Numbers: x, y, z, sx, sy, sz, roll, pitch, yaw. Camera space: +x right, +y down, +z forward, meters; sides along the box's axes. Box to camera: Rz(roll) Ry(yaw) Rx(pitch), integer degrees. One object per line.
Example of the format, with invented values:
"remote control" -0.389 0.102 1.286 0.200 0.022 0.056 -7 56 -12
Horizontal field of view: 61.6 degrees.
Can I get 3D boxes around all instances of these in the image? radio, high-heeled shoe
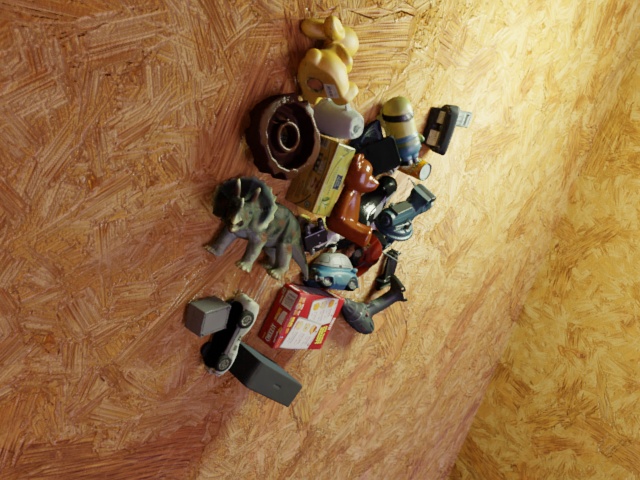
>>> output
"radio" -0.149 0.335 1.356 0.073 0.131 0.229 -52 143 -10
"high-heeled shoe" 0.120 -0.076 1.478 0.248 0.086 0.145 -48 177 12

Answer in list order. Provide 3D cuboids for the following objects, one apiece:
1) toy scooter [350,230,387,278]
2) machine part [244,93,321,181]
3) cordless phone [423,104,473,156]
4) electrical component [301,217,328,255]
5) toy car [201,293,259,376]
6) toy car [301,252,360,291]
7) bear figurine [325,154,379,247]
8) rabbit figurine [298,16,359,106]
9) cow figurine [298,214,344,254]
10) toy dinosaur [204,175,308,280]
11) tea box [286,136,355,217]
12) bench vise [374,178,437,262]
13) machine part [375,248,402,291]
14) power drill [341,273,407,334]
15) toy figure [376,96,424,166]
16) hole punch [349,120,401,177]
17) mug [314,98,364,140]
"toy scooter" 0.113 0.052 1.510 0.135 0.075 0.183 -34 161 -22
"machine part" -0.076 -0.213 1.107 0.179 0.056 0.179 -12 106 -47
"cordless phone" 0.392 -0.326 1.599 0.184 0.089 0.146 -10 121 -52
"electrical component" -0.011 -0.007 1.276 0.063 0.021 0.093 -22 130 -16
"toy car" -0.212 0.221 1.252 0.056 0.074 0.201 24 95 -53
"toy car" 0.030 0.082 1.439 0.161 0.109 0.103 13 81 -41
"bear figurine" 0.094 -0.100 1.281 0.195 0.132 0.120 -64 177 8
"rabbit figurine" 0.019 -0.385 1.114 0.173 0.122 0.162 -59 136 -27
"cow figurine" -0.001 -0.003 1.359 0.167 0.068 0.098 12 110 -49
"toy dinosaur" -0.112 -0.022 1.183 0.404 0.131 0.192 19 99 -60
"tea box" 0.000 -0.150 1.236 0.068 0.098 0.169 7 110 -50
"bench vise" 0.232 -0.051 1.568 0.223 0.129 0.240 -38 161 -45
"machine part" 0.218 0.096 1.712 0.084 0.039 0.138 -9 122 -41
"power drill" 0.167 0.195 1.654 0.207 0.086 0.231 -38 143 -12
"toy figure" 0.215 -0.279 1.380 0.082 0.089 0.180 -33 111 -36
"hole punch" 0.131 -0.228 1.365 0.116 0.092 0.142 -24 142 2
"mug" 0.047 -0.275 1.200 0.081 0.107 0.109 -22 131 -42
